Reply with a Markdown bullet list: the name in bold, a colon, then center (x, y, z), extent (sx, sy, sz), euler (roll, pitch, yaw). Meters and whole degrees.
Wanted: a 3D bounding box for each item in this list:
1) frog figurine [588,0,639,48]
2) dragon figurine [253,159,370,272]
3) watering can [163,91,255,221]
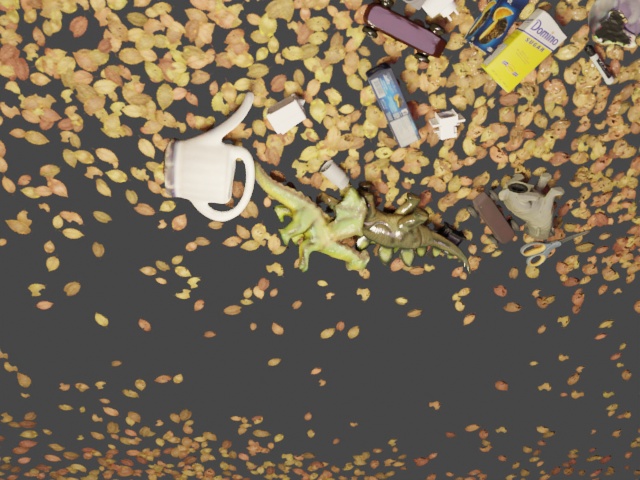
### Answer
- **frog figurine**: center (0.693, -0.528, 1.173), extent (0.136, 0.122, 0.161), euler (36, 76, -14)
- **dragon figurine**: center (0.004, -0.067, 1.334), extent (0.241, 0.124, 0.404), euler (-22, 112, 14)
- **watering can**: center (-0.268, -0.205, 1.258), extent (0.224, 0.106, 0.341), euler (6, 117, -6)
